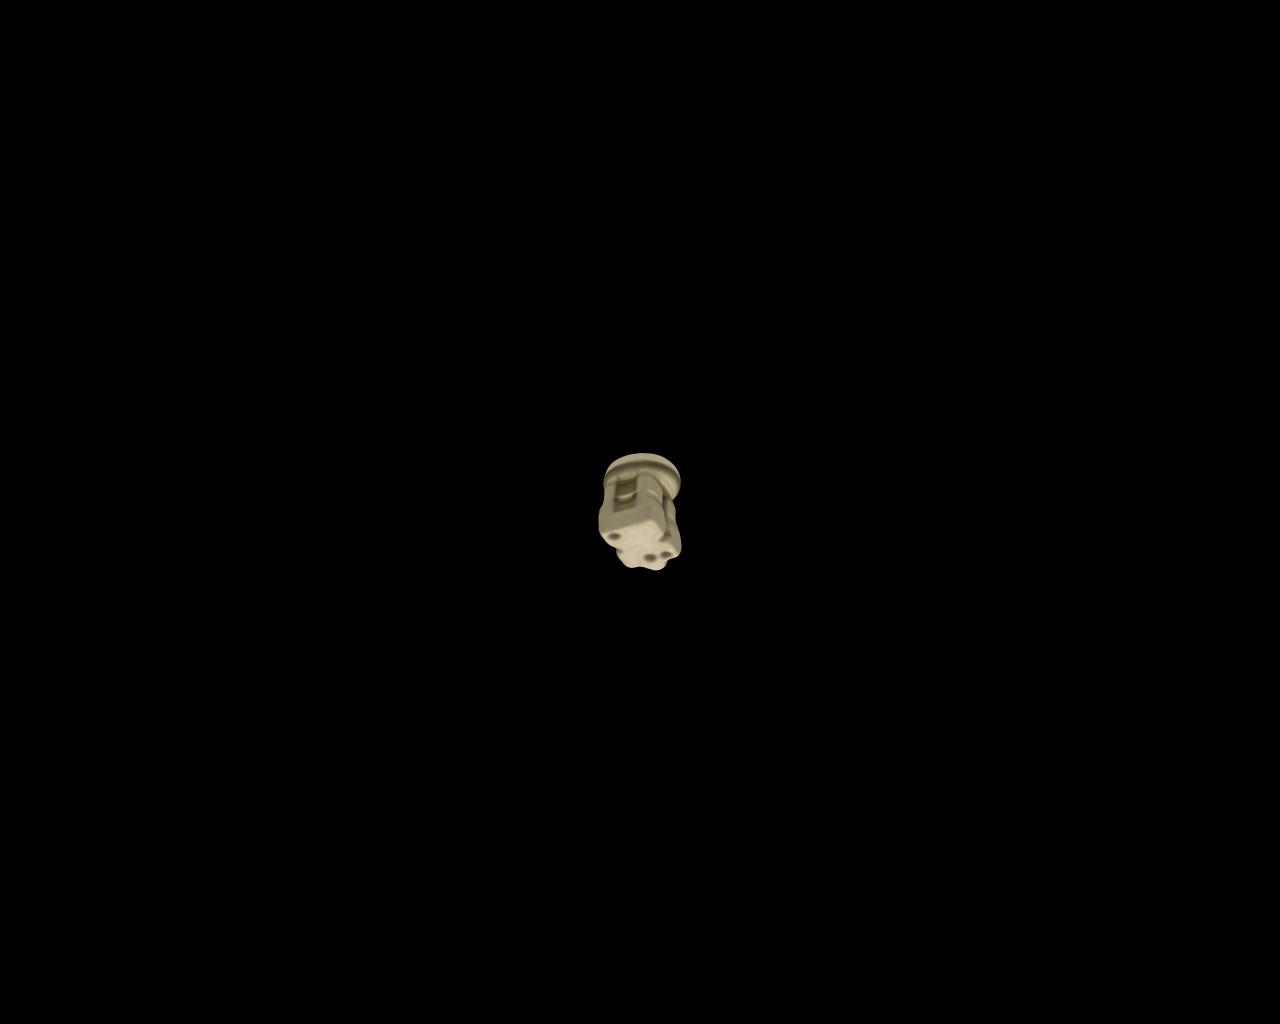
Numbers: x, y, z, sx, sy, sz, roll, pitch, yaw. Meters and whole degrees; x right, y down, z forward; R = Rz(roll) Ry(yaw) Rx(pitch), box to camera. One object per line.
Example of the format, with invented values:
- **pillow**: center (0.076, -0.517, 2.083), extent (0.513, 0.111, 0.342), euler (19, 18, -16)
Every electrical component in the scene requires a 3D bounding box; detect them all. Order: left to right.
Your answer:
- **electrical component**: center (0.001, -0.003, 0.650), extent (0.048, 0.055, 0.066), euler (-13, -38, 18)
